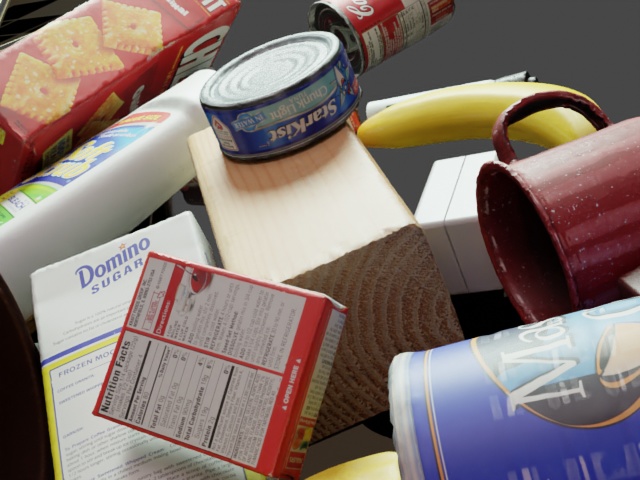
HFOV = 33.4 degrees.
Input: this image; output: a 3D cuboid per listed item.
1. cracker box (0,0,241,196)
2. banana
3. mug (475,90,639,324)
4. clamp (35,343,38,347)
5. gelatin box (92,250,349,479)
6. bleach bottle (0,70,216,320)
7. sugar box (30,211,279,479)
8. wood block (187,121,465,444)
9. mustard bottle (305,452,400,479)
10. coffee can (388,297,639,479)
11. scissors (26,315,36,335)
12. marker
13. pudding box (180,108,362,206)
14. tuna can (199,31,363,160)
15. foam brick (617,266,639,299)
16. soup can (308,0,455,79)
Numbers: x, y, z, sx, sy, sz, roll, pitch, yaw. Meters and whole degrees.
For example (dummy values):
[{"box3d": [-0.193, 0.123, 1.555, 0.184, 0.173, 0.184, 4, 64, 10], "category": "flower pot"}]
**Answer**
[{"box3d": [-0.171, -0.104, 0.795, 0.213, 0.072, 0.164, -41, -5, -35], "category": "cracker box"}, {"box3d": [0.108, -0.073, 0.666, 0.069, 0.037, 0.198, -37, 32, -28], "category": "banana"}, {"box3d": [0.124, -0.017, 0.492, 0.081, 0.093, 0.117, -22, 72, -9], "category": "mug"}, {"box3d": [-0.089, 0.047, 0.594, 0.172, 0.039, 0.120, 8, 51, 31], "category": "clamp"}, {"box3d": [-0.041, 0.050, 0.437, 0.089, 0.030, 0.073, 13, 81, 26], "category": "gelatin box"}, {"box3d": [-0.138, -0.038, 0.699, 0.250, 0.068, 0.103, -40, 26, -17], "category": "bleach bottle"}, {"box3d": [-0.080, 0.072, 0.502, 0.093, 0.048, 0.176, -21, 44, 1], "category": "sugar box"}, {"box3d": [-0.004, 0.000, 0.569, 0.091, 0.090, 0.206, -24, 29, -1], "category": "wood block"}, {"box3d": [-0.048, 0.145, 0.386, 0.192, 0.058, 0.096, -18, 42, 9], "category": "mustard bottle"}, {"box3d": [0.104, 0.071, 0.358, 0.140, 0.103, 0.102, -16, 29, 12], "category": "coffee can"}, {"box3d": [-0.153, 0.022, 0.712, 0.096, 0.016, 0.201, -15, 30, 12], "category": "scissors"}, {"box3d": [0.091, -0.097, 0.737, 0.121, 0.020, 0.020, -8, 32, 25], "category": "marker"}, {"box3d": [-0.037, -0.062, 0.747, 0.114, 0.039, 0.089, 5, 39, 41], "category": "pudding box"}, {"box3d": [-0.022, -0.081, 0.587, 0.086, 0.033, 0.086, -18, 29, 10], "category": "tuna can"}, {"box3d": [0.171, 0.029, 0.436, 0.078, 0.053, 0.051, -27, 29, -10], "category": "foam brick"}, {"box3d": [0.051, -0.182, 0.861, 0.102, 0.068, 0.069, -33, 31, -21], "category": "soup can"}]
